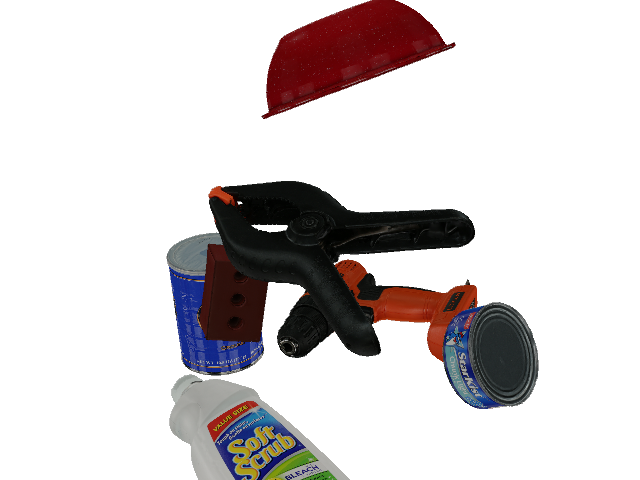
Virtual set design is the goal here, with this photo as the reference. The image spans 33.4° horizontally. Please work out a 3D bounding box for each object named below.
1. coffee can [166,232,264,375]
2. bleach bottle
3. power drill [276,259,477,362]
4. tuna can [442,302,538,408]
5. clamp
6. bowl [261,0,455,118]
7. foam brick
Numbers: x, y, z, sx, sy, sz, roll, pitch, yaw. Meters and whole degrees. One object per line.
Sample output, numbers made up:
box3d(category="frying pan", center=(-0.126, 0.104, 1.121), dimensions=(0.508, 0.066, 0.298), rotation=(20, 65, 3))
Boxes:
box3d(category="coffee can", center=(-0.124, 0.075, 1.277), dimensions=(0.103, 0.140, 0.103), rotation=(-4, 25, 2))
box3d(category="bleach bottle", center=(-0.057, 0.180, 0.841), dimensions=(0.102, 0.068, 0.251), rotation=(-21, 33, -27))
box3d(category="power drill", center=(0.064, 0.082, 1.149), dimensions=(0.188, 0.057, 0.184), rotation=(9, 29, 22))
box3d(category="tuna can", center=(0.140, 0.096, 0.883), dimensions=(0.085, 0.086, 0.034), rotation=(0, -13, -42))
box3d(category="clamp", center=(-0.004, 0.009, 0.654), dimensions=(0.172, 0.039, 0.120), rotation=(12, 40, 26))
box3d(category="bowl", center=(0.020, -0.148, 0.834), dimensions=(0.162, 0.055, 0.162), rotation=(-21, 7, 2))
box3d(category="foam brick", center=(-0.080, 0.048, 0.984), dimensions=(0.053, 0.078, 0.051), rotation=(4, 14, -14))
